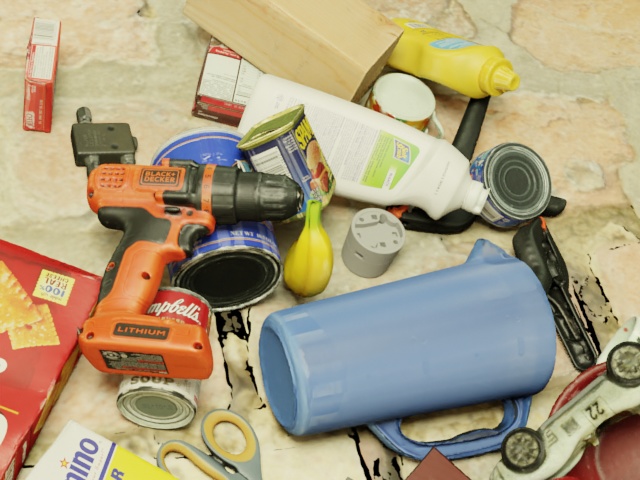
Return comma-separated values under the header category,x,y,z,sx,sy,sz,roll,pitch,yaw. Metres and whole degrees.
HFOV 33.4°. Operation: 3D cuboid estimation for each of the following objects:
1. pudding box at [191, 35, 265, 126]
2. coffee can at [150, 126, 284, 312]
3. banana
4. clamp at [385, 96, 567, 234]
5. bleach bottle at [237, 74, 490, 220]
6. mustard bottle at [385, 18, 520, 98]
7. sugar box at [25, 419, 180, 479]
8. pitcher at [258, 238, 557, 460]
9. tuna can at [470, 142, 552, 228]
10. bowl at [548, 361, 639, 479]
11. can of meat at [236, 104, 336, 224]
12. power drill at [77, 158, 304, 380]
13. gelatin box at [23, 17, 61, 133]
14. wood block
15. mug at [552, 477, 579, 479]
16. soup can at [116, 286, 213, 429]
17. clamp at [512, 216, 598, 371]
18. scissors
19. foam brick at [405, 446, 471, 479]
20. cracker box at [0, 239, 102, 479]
category,x,y,z,sx,sy,sz,roll,pitch,yaw
pudding box,-0.084,-0.172,1.147,0.090,0.039,0.113,14,52,-9
coffee can,-0.097,-0.019,0.984,0.102,0.103,0.140,-2,55,-19
banana,-0.009,0.018,0.950,0.037,0.198,0.069,12,79,-5
clamp,0.159,-0.057,1.133,0.209,0.036,0.164,-35,83,-30
bleach bottle,0.043,-0.077,1.059,0.251,0.102,0.068,22,9,6
mustard bottle,0.144,-0.197,1.173,0.096,0.058,0.192,-6,25,-38
sugar box,-0.144,0.221,0.822,0.176,0.048,0.093,28,51,3
pitcher,0.076,0.106,0.940,0.242,0.145,0.149,-10,45,-20
tuna can,0.197,-0.058,1.108,0.086,0.034,0.086,5,76,-22
bowl,0.285,0.188,0.951,0.162,0.055,0.162,-11,64,22
can of meat,-0.028,-0.070,0.987,0.084,0.057,0.102,64,15,-14
power drill,-0.111,0.018,0.867,0.184,0.057,0.187,2,56,7
gelatin box,-0.276,-0.163,1.055,0.030,0.073,0.089,6,53,-13
wood block,-0.029,-0.230,1.126,0.206,0.090,0.090,36,50,4
mug,0.194,0.246,0.874,0.093,0.117,0.081,-34,54,13
soup can,-0.131,0.100,0.904,0.068,0.069,0.102,12,52,-9
clamp,0.219,0.039,1.057,0.120,0.039,0.171,41,28,-43
scissors,-0.038,0.209,0.885,0.202,0.016,0.096,27,50,3
foam brick,0.103,0.224,0.895,0.078,0.053,0.051,41,52,14
cracker box,-0.285,0.092,0.846,0.164,0.072,0.213,21,44,-2
